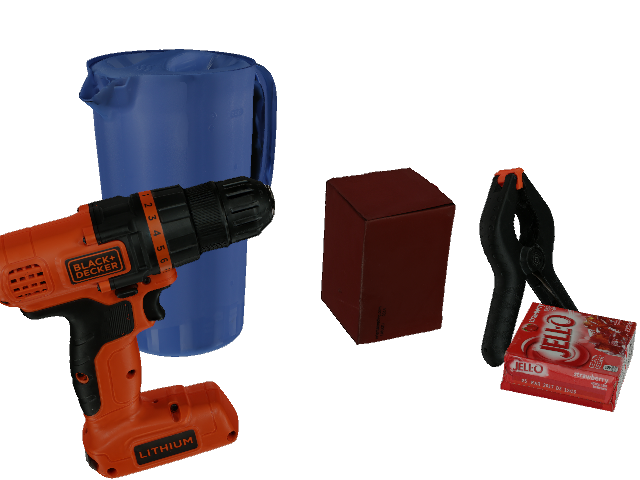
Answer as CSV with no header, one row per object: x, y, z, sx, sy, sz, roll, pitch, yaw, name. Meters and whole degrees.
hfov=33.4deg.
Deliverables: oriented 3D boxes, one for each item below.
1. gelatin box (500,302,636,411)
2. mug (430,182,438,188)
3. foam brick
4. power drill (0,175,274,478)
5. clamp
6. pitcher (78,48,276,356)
0.166,0.075,0.709,0.073,0.030,0.089,11,23,21,gelatin box
0.101,-0.024,1.256,0.093,0.081,0.117,17,33,34,mug
0.034,0.007,0.569,0.052,0.078,0.051,-9,32,-21,foam brick
-0.107,0.055,0.701,0.184,0.187,0.057,-14,28,-8,power drill
0.171,0.026,0.936,0.120,0.171,0.039,-23,8,-40,clamp
-0.111,-0.036,0.885,0.149,0.243,0.145,0,19,-2,pitcher
